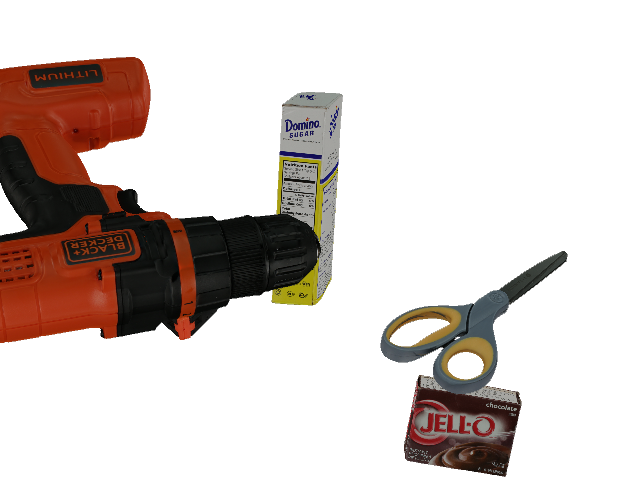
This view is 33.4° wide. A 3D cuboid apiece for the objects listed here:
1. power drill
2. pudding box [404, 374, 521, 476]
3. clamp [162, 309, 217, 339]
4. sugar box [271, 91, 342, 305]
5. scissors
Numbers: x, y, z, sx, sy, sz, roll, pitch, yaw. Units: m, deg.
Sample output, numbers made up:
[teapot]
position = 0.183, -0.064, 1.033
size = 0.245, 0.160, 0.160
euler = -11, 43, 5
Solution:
[power drill]
position = -0.110, -0.029, 0.592
size = 0.184, 0.057, 0.188
euler = -8, 44, -20
[pudding box]
position = 0.153, 0.199, 1.151
size = 0.113, 0.090, 0.039
euler = 8, 21, 1
[clamp]
position = -0.136, 0.039, 1.151
size = 0.120, 0.039, 0.171
euler = -14, 40, -7
[sugar box]
position = -0.012, -0.039, 0.943
size = 0.048, 0.176, 0.093
euler = 4, 15, 9
[scissors]
position = 0.142, 0.063, 0.833
size = 0.201, 0.016, 0.096
euler = -17, 44, -24
